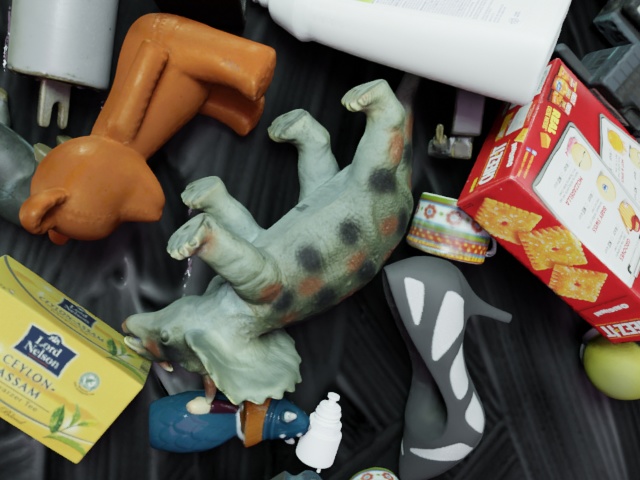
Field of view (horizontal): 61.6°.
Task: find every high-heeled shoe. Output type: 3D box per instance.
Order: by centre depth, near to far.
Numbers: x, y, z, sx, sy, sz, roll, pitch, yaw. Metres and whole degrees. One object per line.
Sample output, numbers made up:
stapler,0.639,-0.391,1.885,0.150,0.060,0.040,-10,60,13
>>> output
high-heeled shoe,0.087,0.135,0.517,0.145,0.086,0.248,17,106,-18

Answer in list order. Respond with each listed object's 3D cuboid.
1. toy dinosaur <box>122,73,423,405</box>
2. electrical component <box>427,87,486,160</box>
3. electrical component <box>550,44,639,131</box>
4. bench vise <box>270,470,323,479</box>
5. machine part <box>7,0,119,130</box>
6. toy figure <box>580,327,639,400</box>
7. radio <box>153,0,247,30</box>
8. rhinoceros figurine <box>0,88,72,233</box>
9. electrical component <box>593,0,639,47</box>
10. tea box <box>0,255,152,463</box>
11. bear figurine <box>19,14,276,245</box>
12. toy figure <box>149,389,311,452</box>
toy dinosaur,0.001,-0.006,0.480,0.405,0.131,0.192,-37,121,-9
electrical component,0.125,-0.125,0.491,0.045,0.078,0.102,5,108,5
electrical component,0.269,-0.153,0.509,0.119,0.075,0.048,41,93,-11
bench vise,-0.049,0.344,0.536,0.223,0.129,0.240,-38,99,2
machine part,-0.197,-0.209,0.425,0.079,0.079,0.243,8,98,-10
toy figure,0.366,0.112,0.567,0.180,0.089,0.082,-10,96,-4
radio,-0.086,-0.288,0.397,0.073,0.131,0.229,2,101,-6
rhinoceros figurine,-0.297,-0.075,0.443,0.190,0.073,0.112,29,106,-15
electrical component,0.329,-0.241,0.508,0.115,0.058,0.134,41,93,-12
tea box,-0.251,0.106,0.483,0.169,0.068,0.098,39,94,-13
bear figurine,-0.131,-0.072,0.418,0.132,0.120,0.196,22,75,-8
toy figure,-0.087,0.174,0.525,0.154,0.064,0.058,0,71,-12
